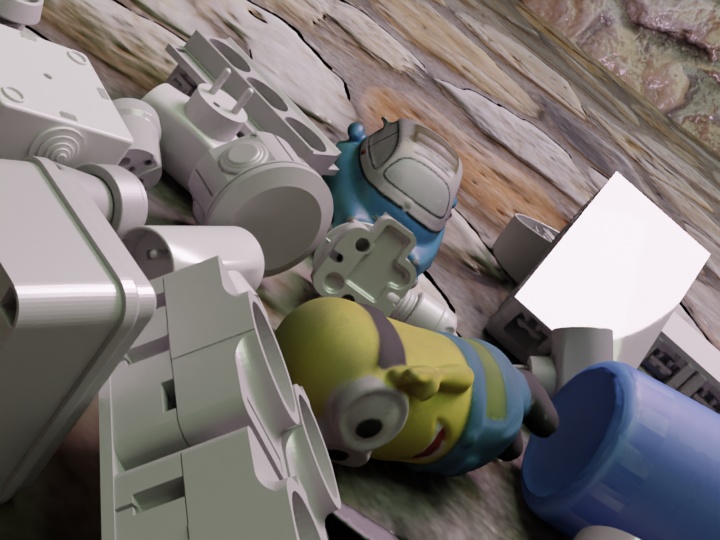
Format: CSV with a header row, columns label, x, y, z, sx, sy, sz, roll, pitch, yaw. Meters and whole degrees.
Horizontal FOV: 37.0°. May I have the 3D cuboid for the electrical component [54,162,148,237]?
label,x,y,z,sx,sy,sz,roll,pitch,yaw
electrical component,-0.142,-0.032,0.549,0.045,0.045,0.055,48,23,18

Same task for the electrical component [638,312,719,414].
label,x,y,z,sx,sy,sz,roll,pitch,yaw
electrical component,0.271,0.078,0.978,0.150,0.061,0.089,42,22,3

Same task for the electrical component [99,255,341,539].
label,x,y,z,sx,sy,sz,roll,pitch,yaw
electrical component,-0.043,0.092,0.389,0.186,0.060,0.105,-109,178,-51

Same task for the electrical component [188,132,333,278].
label,x,y,z,sx,sy,sz,roll,pitch,yaw
electrical component,-0.061,-0.039,0.646,0.080,0.080,0.051,19,25,-42

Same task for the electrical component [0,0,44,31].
label,x,y,z,sx,sy,sz,roll,pitch,yaw
electrical component,-0.216,-0.146,0.625,0.048,0.055,0.066,36,23,-11

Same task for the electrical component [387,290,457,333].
label,x,y,z,sx,sy,sz,roll,pitch,yaw
electrical component,0.034,0.029,0.729,0.061,0.035,0.035,35,23,-7

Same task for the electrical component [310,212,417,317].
label,x,y,z,sx,sy,sz,roll,pitch,yaw
electrical component,0.000,0.000,0.684,0.058,0.078,0.057,36,4,-11

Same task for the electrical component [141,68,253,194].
label,x,y,z,sx,sy,sz,roll,pitch,yaw
electrical component,-0.098,-0.091,0.681,0.077,0.079,0.043,42,22,2

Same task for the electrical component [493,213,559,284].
label,x,y,z,sx,sy,sz,roll,pitch,yaw
electrical component,0.174,-0.012,0.987,0.099,0.064,0.099,34,23,-17

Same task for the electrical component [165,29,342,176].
label,x,y,z,sx,sy,sz,roll,pitch,yaw
electrical component,-0.081,-0.100,0.743,0.121,0.063,0.079,47,20,15

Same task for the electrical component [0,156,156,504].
label,x,y,z,sx,sy,sz,roll,pitch,yaw
electrical component,-0.132,0.023,0.372,0.057,0.113,0.078,0,45,-54

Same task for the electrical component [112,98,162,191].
label,x,y,z,sx,sy,sz,roll,pitch,yaw
electrical component,-0.137,-0.073,0.640,0.040,0.040,0.046,23,33,-36

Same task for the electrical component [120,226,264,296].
label,x,y,z,sx,sy,sz,roll,pitch,yaw
electrical component,-0.080,0.011,0.566,0.079,0.044,0.077,49,24,20

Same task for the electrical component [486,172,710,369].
label,x,y,z,sx,sy,sz,roll,pitch,yaw
electrical component,0.194,0.018,0.876,0.105,0.060,0.186,42,52,3

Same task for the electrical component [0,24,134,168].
label,x,y,z,sx,sy,sz,roll,pitch,yaw
electrical component,-0.181,-0.088,0.584,0.100,0.048,0.099,13,35,-49

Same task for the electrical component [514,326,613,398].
label,x,y,z,sx,sy,sz,roll,pitch,yaw
electrical component,0.141,0.080,0.767,0.079,0.077,0.043,2,-10,1
